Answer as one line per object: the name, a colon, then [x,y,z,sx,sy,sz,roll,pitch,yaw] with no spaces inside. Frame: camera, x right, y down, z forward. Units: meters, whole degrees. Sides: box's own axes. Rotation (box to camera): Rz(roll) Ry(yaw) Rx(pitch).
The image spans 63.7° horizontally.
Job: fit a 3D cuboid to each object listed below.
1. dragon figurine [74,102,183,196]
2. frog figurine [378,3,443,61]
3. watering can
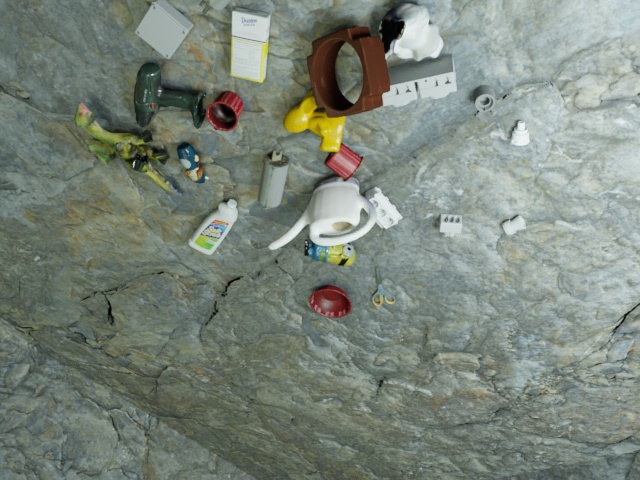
dragon figurine: [-0.625,-0.272,1.640,0.243,0.124,0.401,12,-29,27]
frog figurine: [0.228,-0.502,1.246,0.160,0.134,0.125,-11,50,-27]
watering can: [0.005,-0.079,1.570,0.346,0.229,0.102,-9,-34,19]
